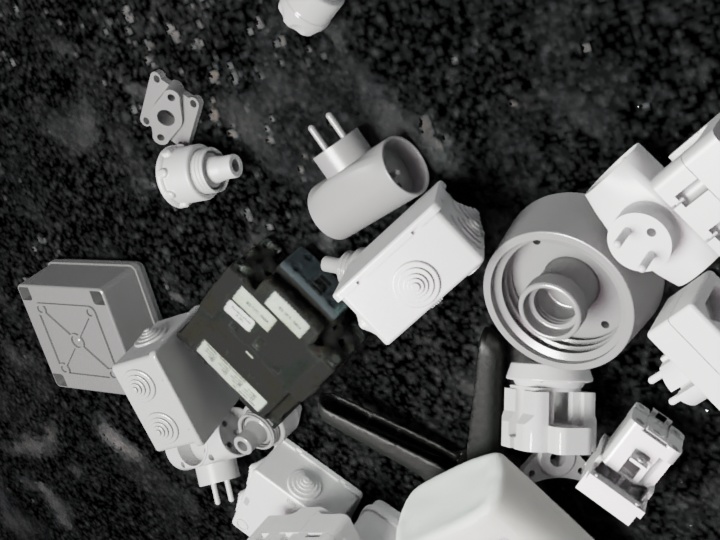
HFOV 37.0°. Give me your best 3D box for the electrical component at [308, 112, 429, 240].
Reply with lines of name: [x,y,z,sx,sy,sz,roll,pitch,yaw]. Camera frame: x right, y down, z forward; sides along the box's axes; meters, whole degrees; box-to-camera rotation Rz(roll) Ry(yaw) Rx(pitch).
electrical component: [-0.005,-0.069,0.728,0.077,0.043,0.079,-29,100,41]

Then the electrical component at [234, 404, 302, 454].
electrical component: [-0.080,0.127,0.888,0.043,0.062,0.043,17,126,25]

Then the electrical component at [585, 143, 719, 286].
electrical component: [0.166,-0.024,0.617,0.077,0.079,0.044,45,132,2]

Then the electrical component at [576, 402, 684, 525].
electrical component: [0.180,0.125,0.710,0.042,0.081,0.063,36,109,9]

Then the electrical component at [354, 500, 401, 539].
electrical component: [0.015,0.259,0.911,0.078,0.057,0.113,32,131,13]

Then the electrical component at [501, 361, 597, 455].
electrical component: [0.126,0.091,0.720,0.078,0.058,0.057,172,100,-72]

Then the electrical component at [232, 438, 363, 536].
electrical component: [-0.057,0.207,0.932,0.100,0.048,0.099,34,131,12]

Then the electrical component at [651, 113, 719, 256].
electrical component: [0.217,-0.041,0.592,0.089,0.050,0.055,45,133,1]

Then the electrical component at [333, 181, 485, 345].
electrical component: [0.035,-0.005,0.694,0.100,0.099,0.048,-42,96,14]

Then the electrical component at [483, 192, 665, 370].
electrical component: [0.130,0.012,0.677,0.108,0.060,0.108,17,126,25]

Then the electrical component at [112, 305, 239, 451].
electrical component: [-0.149,0.090,0.888,0.048,0.099,0.099,-17,108,25]

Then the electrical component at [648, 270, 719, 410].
electrical component: [0.211,0.058,0.661,0.083,0.047,0.075,46,132,1]

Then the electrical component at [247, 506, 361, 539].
electrical component: [-0.025,0.270,0.861,0.089,0.062,0.150,-11,111,38]

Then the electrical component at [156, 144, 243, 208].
electrical component: [-0.117,-0.073,0.801,0.062,0.048,0.048,-7,114,30]

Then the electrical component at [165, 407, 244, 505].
electrical component: [-0.128,0.166,0.946,0.077,0.044,0.079,-21,80,40]

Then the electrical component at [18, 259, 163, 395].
electrical component: [-0.229,0.049,0.943,0.109,0.056,0.108,2,119,33]

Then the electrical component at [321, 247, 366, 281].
electrical component: [0.000,0.000,0.774,0.061,0.035,0.035,11,123,31]

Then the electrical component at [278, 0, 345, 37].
electrical component: [-0.024,-0.178,0.678,0.035,0.035,0.061,46,130,0]
